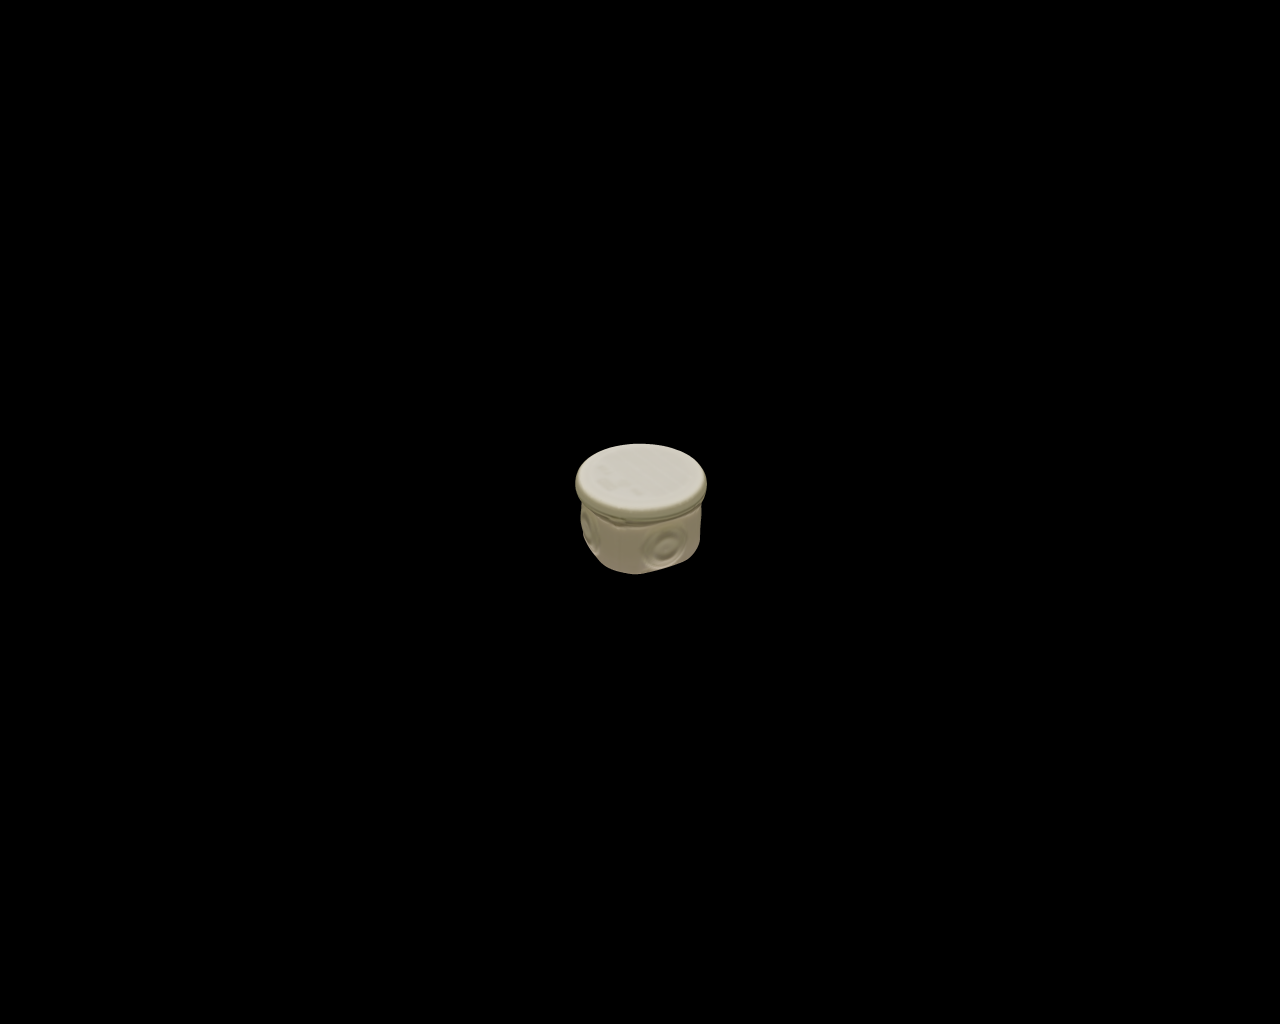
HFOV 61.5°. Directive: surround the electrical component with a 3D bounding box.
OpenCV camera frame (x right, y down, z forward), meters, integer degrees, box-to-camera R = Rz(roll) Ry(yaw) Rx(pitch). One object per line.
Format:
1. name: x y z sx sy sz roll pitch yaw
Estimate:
1. electrical component: 0.001 -0.003 0.650 0.080 0.050 0.080 0 34 0
